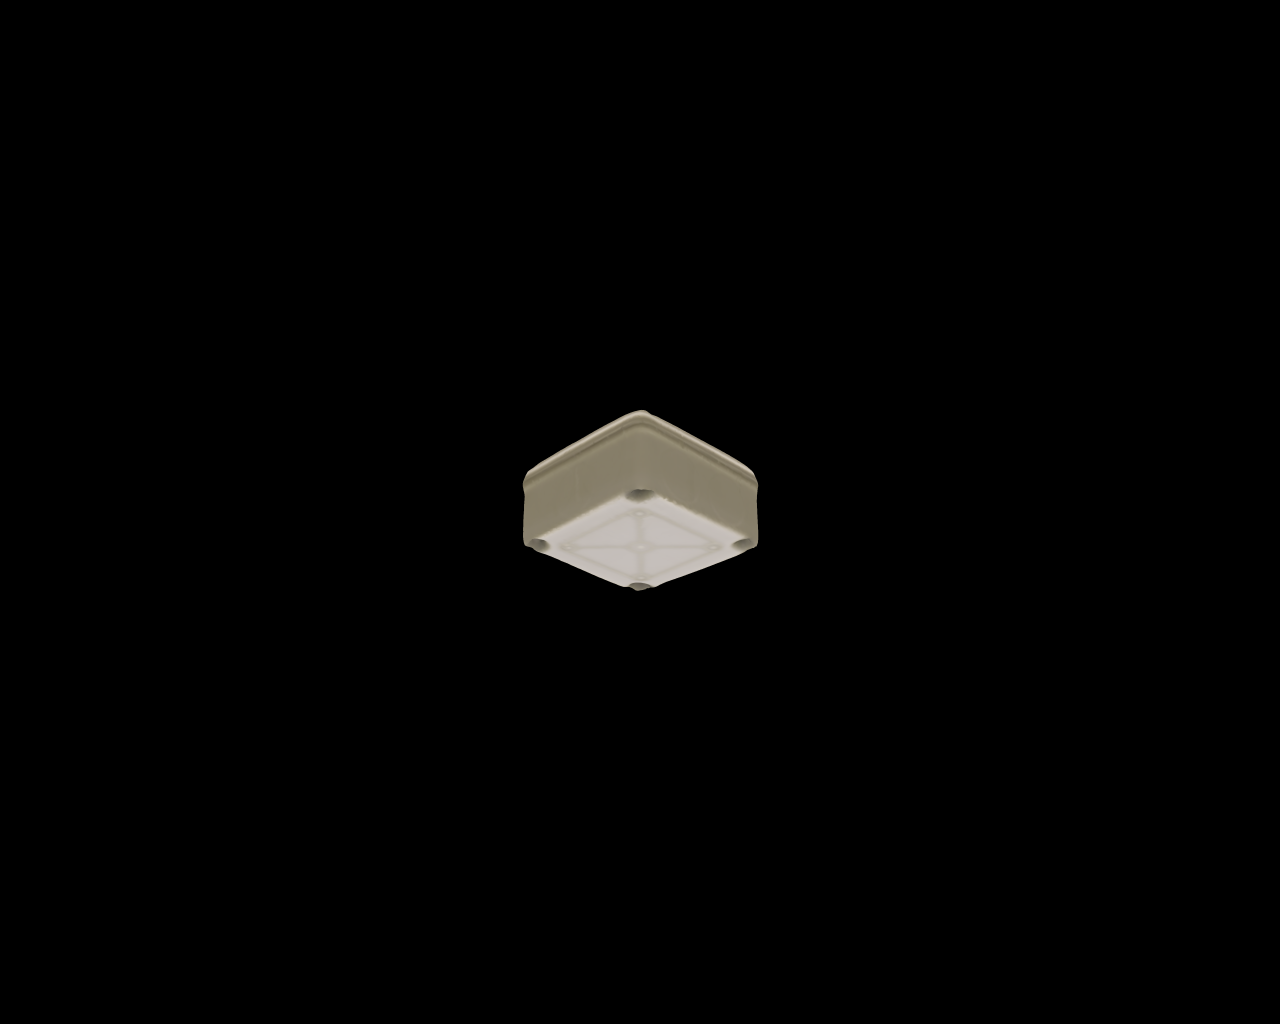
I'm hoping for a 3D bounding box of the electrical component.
[{"bbox_3d":[0.001,-0.003,0.650,0.108,0.056,0.108,-25,-37,38],"label":"electrical component"}]
